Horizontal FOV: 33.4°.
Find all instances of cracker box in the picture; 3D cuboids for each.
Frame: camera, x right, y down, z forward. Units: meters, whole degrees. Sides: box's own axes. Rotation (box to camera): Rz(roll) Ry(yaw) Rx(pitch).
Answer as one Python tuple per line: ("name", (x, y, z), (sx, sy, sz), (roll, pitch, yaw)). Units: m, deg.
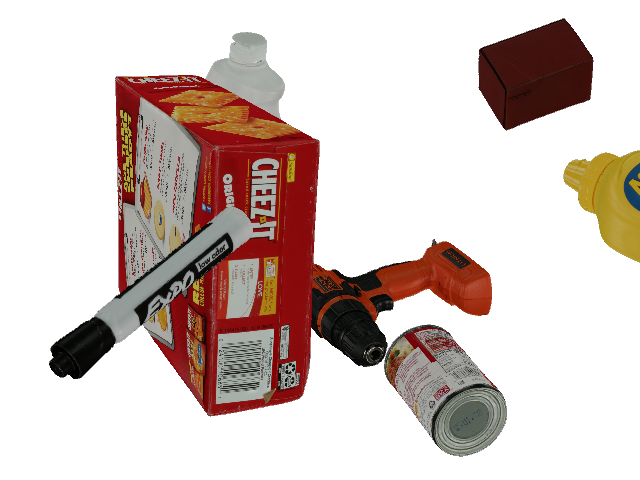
("cracker box", (-0.074, -0.009, 0.692), (0.072, 0.164, 0.214), (-5, 20, -23))

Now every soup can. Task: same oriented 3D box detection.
("soup can", (0.103, 0.123, 0.889), (0.068, 0.068, 0.102), (0, 24, -21))

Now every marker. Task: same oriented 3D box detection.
("marker", (-0.076, 0.023, 0.488), (0.020, 0.020, 0.120), (0, 32, 45))

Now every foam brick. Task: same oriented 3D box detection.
("foam brick", (0.175, -0.135, 0.868), (0.078, 0.051, 0.053), (-20, -34, -5))

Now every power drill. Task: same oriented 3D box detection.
("power drill", (0.079, 0.061, 1.102), (0.187, 0.057, 0.185), (-10, 27, -20))

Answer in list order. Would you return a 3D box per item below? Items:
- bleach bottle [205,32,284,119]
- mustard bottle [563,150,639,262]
("bleach bottle", (-0.065, -0.060, 0.953), (0.103, 0.251, 0.068), (19, 33, 20))
("mustard bottle", (0.232, -0.013, 0.660), (0.096, 0.058, 0.192), (-29, 38, -31))
